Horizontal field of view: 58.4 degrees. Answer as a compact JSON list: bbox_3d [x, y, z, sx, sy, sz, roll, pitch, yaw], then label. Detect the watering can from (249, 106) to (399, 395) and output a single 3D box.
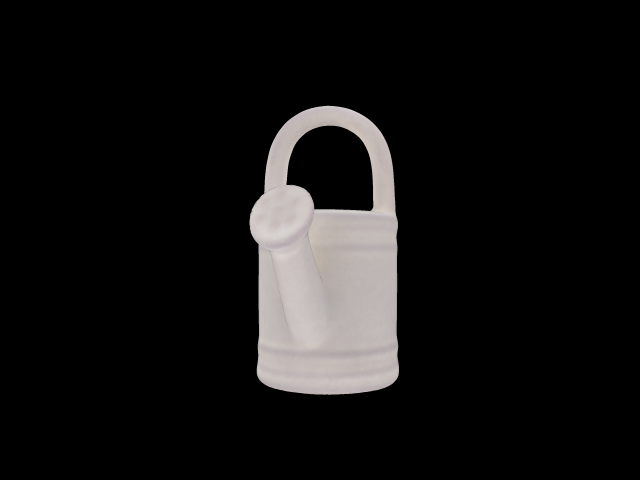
[{"bbox_3d":[0.006,0.001,0.399,0.101,0.194,0.173,0,0,-4],"label":"watering can"}]
